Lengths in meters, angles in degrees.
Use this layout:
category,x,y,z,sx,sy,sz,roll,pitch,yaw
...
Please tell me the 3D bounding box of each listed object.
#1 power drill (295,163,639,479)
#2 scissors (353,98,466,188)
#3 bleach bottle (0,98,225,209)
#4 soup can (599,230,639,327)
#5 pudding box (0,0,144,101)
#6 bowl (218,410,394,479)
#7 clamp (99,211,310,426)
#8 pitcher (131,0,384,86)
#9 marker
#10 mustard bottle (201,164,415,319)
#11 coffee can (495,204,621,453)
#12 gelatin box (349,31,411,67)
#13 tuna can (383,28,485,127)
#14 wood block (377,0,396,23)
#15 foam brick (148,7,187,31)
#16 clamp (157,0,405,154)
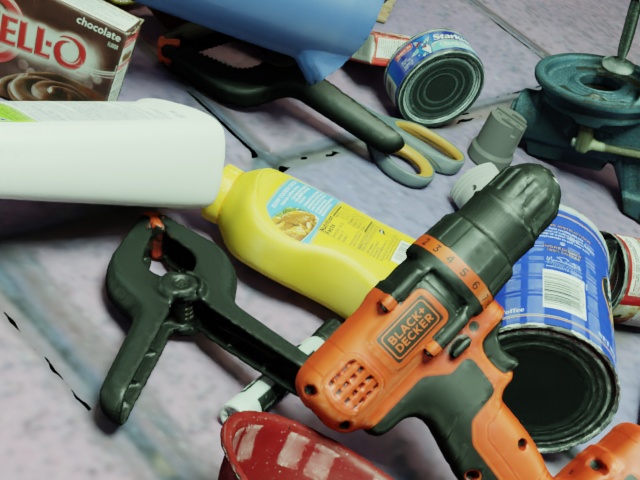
category,x,y,z,sx,sy,sz,roll,pitch,yaw
power drill,0.107,0.076,0.581,0.187,0.184,0.057,46,-5,-4
scissors,0.028,-0.100,0.907,0.202,0.016,0.096,26,35,2
bleach bottle,-0.181,-0.053,0.626,0.250,0.068,0.103,-3,15,-44
soup can,0.253,0.033,0.823,0.102,0.069,0.068,9,38,-23
pudding box,-0.191,-0.137,0.755,0.113,0.090,0.039,24,34,-3
bowl,0.007,0.151,0.500,0.162,0.055,0.162,34,7,-5
clamp,-0.071,0.041,0.630,0.120,0.039,0.171,5,37,-17
pitcher,-0.075,-0.227,0.774,0.242,0.145,0.149,13,38,-23
marker,-0.018,0.078,0.641,0.020,0.020,0.120,36,36,15
mustard bottle,-0.005,0.001,0.715,0.191,0.058,0.096,28,30,5
coffee can,0.140,0.053,0.697,0.103,0.103,0.140,22,35,-4
gelatin box,0.059,-0.177,0.985,0.073,0.030,0.089,2,14,-27
tuna can,0.102,-0.142,0.945,0.086,0.086,0.034,3,42,-28
wood block,-0.018,-0.303,1.080,0.205,0.090,0.091,12,38,-18
foam brick,-0.113,-0.219,0.909,0.051,0.078,0.053,55,6,35
clamp,-0.026,-0.142,0.876,0.210,0.036,0.164,-4,67,-9
